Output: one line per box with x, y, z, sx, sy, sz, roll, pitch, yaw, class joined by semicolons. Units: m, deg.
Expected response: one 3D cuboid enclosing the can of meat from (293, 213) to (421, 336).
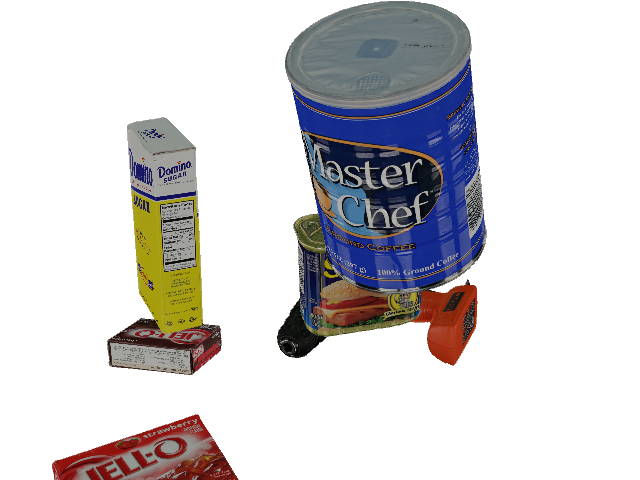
0.032;0.024;0.854;0.102;0.084;0.057;-7;29;-10;can of meat

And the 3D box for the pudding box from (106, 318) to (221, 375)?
-0.189;0.128;1.297;0.114;0.039;0.090;2;13;17;pudding box

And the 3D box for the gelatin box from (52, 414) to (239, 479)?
-0.095;0.137;0.585;0.089;0.030;0.073;-15;28;-20;gelatin box

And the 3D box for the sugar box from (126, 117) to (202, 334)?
-0.142;-0.014;0.972;0.048;0.176;0.093;-13;27;-21;sugar box

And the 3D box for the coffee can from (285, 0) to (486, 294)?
0.042;-0.054;0.627;0.103;0.140;0.103;-7;40;6;coffee can

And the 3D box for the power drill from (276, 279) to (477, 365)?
0.064;0.082;1.149;0.188;0.057;0.184;9;29;22;power drill
